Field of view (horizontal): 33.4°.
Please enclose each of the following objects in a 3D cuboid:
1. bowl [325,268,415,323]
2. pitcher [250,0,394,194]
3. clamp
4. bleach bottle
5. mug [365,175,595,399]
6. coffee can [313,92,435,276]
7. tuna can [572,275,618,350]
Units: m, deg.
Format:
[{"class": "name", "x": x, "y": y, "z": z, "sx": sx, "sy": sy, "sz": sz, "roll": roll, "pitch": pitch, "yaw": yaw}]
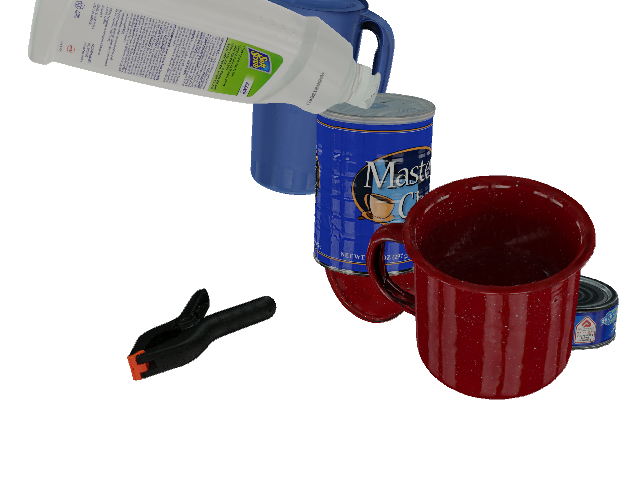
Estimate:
[{"class": "bowl", "x": 0.079, "y": 0.013, "z": 1.231, "sx": 0.161, "sy": 0.162, "sz": 0.055, "roll": 0, "pitch": -7, "yaw": -43}, {"class": "pitcher", "x": -0.012, "y": -0.181, "z": 1.299, "sx": 0.144, "sy": 0.243, "sz": 0.149, "roll": -6, "pitch": 28, "yaw": -25}, {"class": "clamp", "x": -0.129, "y": 0.097, "z": 1.136, "sx": 0.120, "sy": 0.039, "sz": 0.171, "roll": -7, "pitch": 22, "yaw": 35}, {"class": "bleach bottle", "x": -0.080, "y": -0.142, "z": 0.784, "sx": 0.250, "sy": 0.068, "sz": 0.103, "roll": 16, "pitch": -34, "yaw": -12}, {"class": "mug", "x": 0.078, "y": 0.024, "z": 0.548, "sx": 0.117, "sy": 0.081, "sz": 0.093, "roll": 12, "pitch": 42, "yaw": 21}, {"class": "coffee can", "x": 0.046, "y": -0.051, "z": 0.936, "sx": 0.103, "sy": 0.140, "sz": 0.103, "roll": 1, "pitch": 19, "yaw": -1}, {"class": "tuna can", "x": 0.189, "y": 0.054, "z": 0.836, "sx": 0.086, "sy": 0.034, "sz": 0.086, "roll": 1, "pitch": 18, "yaw": -1}]
